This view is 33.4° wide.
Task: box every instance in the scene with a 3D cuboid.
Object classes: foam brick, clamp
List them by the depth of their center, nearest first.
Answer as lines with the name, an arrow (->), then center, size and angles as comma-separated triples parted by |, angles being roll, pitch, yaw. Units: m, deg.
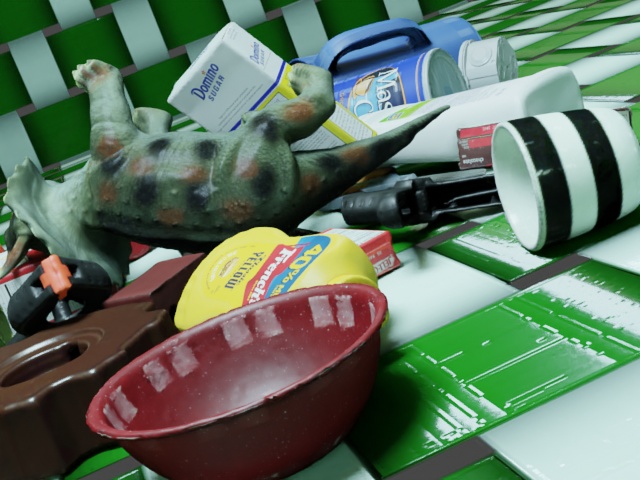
foam brick -> -0.115, 0.051, 0.799 | 0.051, 0.053, 0.078 | -13, 17, 32
clamp -> -0.204, 0.060, 0.812 | 0.120, 0.039, 0.171 | -33, -17, -12
clamp -> 0.087, -0.032, 0.836 | 0.164, 0.036, 0.210 | -10, 3, -19

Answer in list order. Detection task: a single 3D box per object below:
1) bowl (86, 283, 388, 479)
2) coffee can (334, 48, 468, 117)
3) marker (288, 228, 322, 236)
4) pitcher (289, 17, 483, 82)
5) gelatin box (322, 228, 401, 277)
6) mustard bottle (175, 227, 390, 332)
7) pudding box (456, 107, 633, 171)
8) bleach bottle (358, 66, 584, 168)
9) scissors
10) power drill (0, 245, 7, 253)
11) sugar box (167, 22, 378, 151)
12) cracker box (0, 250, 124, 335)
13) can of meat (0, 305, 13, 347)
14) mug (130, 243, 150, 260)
bowl -> -0.033, 0.080, 0.541 | 0.162, 0.055, 0.162 | -20, 13, 5
coffee can -> 0.079, -0.137, 1.148 | 0.141, 0.103, 0.102 | -13, 15, 32
marker -> -0.006, 0.001, 0.905 | 0.020, 0.020, 0.121 | -25, 14, -19
pitcher -> 0.088, -0.202, 1.326 | 0.242, 0.145, 0.149 | -23, 12, -21
gelatin box -> 0.005, 0.019, 0.789 | 0.073, 0.030, 0.089 | -27, 15, -26
mustard bottle -> -0.017, 0.038, 0.670 | 0.096, 0.058, 0.192 | -48, 24, -20
pudding box -> 0.177, -0.079, 0.838 | 0.113, 0.039, 0.090 | -11, 5, -37
bleach bottle -> 0.117, -0.108, 1.015 | 0.251, 0.068, 0.102 | -2, 20, 47
scissors -> 0.085, -0.059, 1.015 | 0.202, 0.016, 0.096 | -12, 16, 35
power drill -> -0.372, -0.009, 1.116 | 0.184, 0.187, 0.057 | -32, 22, 1
sugar box -> -0.043, -0.115, 0.993 | 0.093, 0.176, 0.048 | -41, 20, 35
cracker box -> -0.299, 0.054, 1.034 | 0.213, 0.072, 0.164 | -23, 12, -4
can of meat -> -0.312, 0.079, 0.901 | 0.084, 0.057, 0.102 | -20, -30, -6
mug -> -0.229, -0.018, 1.195 | 0.082, 0.093, 0.117 | -4, 4, 39
